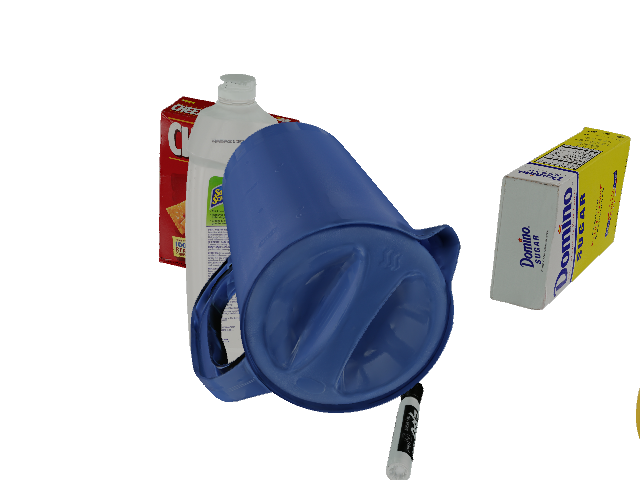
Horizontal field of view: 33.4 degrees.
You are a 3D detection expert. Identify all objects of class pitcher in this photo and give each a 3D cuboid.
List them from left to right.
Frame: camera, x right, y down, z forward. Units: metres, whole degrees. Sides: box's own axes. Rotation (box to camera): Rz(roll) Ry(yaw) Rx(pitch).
[{"bbox_3d":[-0.013,0.008,0.750,0.149,0.145,0.243,6,22,-14],"label":"pitcher"}]

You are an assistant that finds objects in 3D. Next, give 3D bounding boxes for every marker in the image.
[{"bbox_3d":[0.069,0.150,0.861,0.020,0.020,0.121,0,26,11],"label":"marker"}]

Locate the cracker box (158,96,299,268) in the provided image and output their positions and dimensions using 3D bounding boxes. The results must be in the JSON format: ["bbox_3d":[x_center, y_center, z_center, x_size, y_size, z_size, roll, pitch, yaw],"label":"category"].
[{"bbox_3d":[-0.120,-0.059,1.355,0.164,0.214,0.072,13,29,15],"label":"cracker box"}]

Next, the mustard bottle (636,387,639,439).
[{"bbox_3d":[0.207,0.099,0.528,0.096,0.058,0.191,3,39,10],"label":"mustard bottle"}]

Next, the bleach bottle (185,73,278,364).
[{"bbox_3d":[-0.064,-0.016,0.914,0.102,0.251,0.068,-3,22,-15],"label":"bleach bottle"}]

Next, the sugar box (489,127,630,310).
[{"bbox_3d":[0.180,-0.020,0.787,0.048,0.093,0.176,13,23,25],"label":"sugar box"}]
